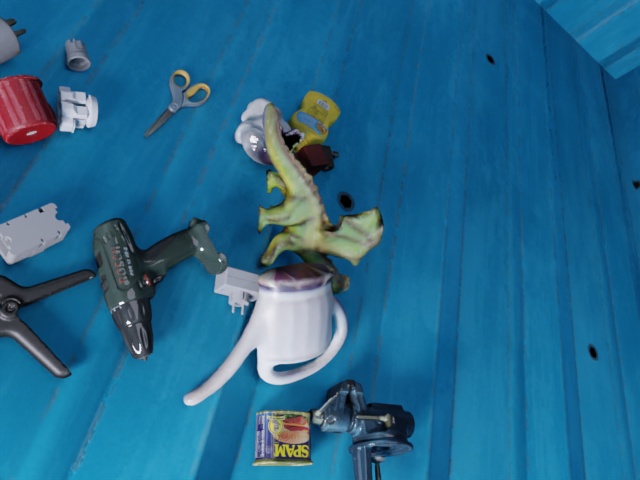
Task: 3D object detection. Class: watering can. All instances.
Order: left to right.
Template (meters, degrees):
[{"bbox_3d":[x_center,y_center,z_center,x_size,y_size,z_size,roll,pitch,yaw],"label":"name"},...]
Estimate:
[{"bbox_3d":[-0.078,0.157,0.917,0.349,0.104,0.223,-7,102,-40],"label":"watering can"}]

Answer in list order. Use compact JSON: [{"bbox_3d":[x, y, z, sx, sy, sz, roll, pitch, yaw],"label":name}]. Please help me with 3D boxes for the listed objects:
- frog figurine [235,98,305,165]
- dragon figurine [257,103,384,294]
[{"bbox_3d":[-0.125,-0.238,1.120,0.138,0.120,0.162,-19,46,-34],"label":"frog figurine"},{"bbox_3d":[0.003,-0.049,0.980,0.243,0.401,0.125,10,36,9],"label":"dragon figurine"}]
